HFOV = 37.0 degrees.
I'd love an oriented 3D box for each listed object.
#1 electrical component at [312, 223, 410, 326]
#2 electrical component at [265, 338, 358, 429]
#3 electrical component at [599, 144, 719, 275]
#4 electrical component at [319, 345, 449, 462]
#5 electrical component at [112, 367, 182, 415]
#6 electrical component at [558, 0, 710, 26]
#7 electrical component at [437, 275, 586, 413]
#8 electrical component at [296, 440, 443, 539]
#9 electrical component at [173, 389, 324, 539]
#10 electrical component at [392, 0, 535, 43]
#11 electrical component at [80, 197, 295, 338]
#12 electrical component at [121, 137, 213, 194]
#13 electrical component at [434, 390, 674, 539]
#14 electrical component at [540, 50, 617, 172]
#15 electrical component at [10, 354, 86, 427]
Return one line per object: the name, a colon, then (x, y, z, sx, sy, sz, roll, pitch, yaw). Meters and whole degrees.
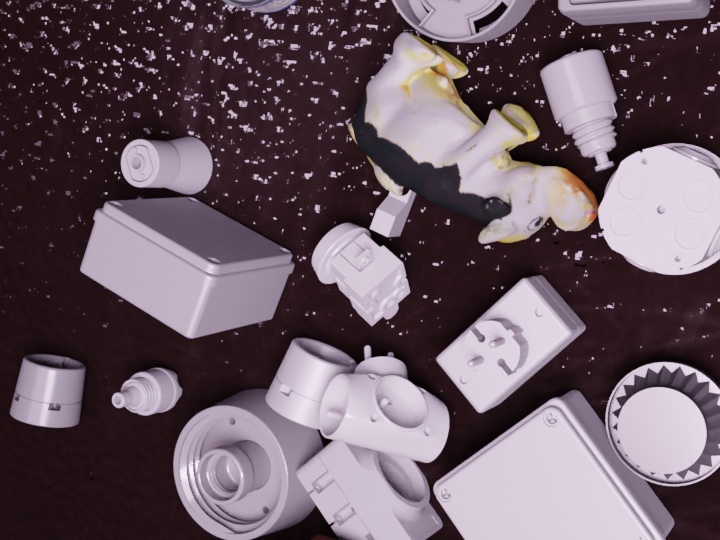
electrical component: (0.000, 0.000, 0.739, 0.048, 0.066, 0.055, -41, 63, -13)
electrical component: (-0.033, 0.079, 0.761, 0.055, 0.055, 0.047, 26, 101, 23)
electrical component: (0.186, -0.036, 0.644, 0.080, 0.051, 0.080, 2, 94, 27)
electrical component: (0.016, 0.086, 0.731, 0.044, 0.077, 0.079, -50, 32, 41)
electrical component: (-0.166, 0.095, 0.823, 0.035, 0.061, 0.035, 2, 94, 27)
electrical component: (0.157, -0.183, 0.644, 0.096, 0.061, 0.061, 3, 94, 27)
electrical component: (0.090, 0.049, 0.684, 0.083, 0.076, 0.047, -45, 74, 22)
electrical component: (0.010, 0.156, 0.746, 0.056, 0.050, 0.089, -42, 75, 24)
electrical component: (-0.086, 0.145, 0.787, 0.108, 0.060, 0.108, 2, 94, 27)
electrical component: (0.066, -0.195, 0.687, 0.099, 0.064, 0.099, 2, 94, 27)
electrical component: (-0.122, -0.005, 0.769, 0.109, 0.109, 0.056, 29, 107, 22)
electrical component: (-0.146, -0.078, 0.800, 0.044, 0.065, 0.044, 2, 94, 27)
electrical component: (0.122, 0.151, 0.685, 0.109, 0.056, 0.108, -41, 76, 23)
electrical component: (0.141, -0.100, 0.669, 0.040, 0.040, 0.078, -19, 85, 26)
electrical component: (-0.251, 0.097, 0.872, 0.055, 0.055, 0.047, 14, 96, 25)
